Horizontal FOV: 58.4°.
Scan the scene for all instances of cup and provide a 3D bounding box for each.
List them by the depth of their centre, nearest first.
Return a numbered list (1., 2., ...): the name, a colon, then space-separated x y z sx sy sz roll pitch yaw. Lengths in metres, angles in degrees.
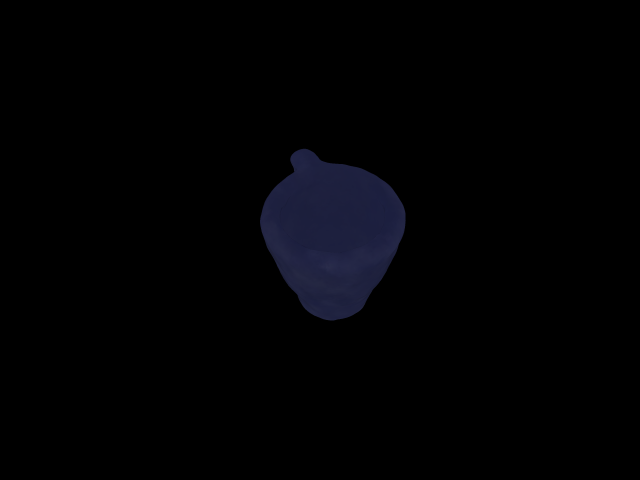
1. cup: 0.004 0.001 0.400 0.092 0.095 0.117 -16 50 -13
